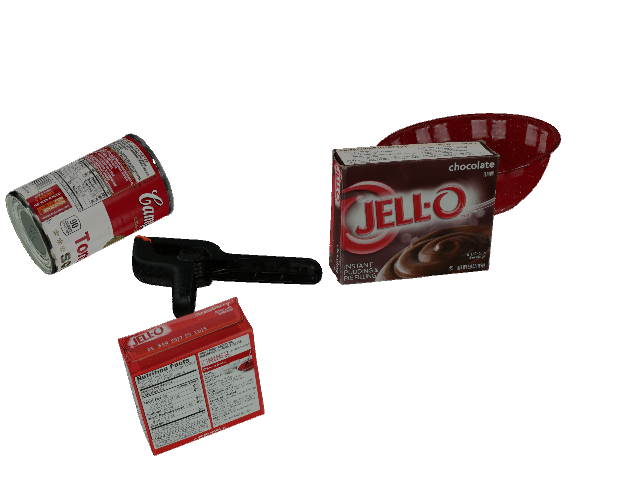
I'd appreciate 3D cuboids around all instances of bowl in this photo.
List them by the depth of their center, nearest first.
[{"bbox_3d":[0.130,-0.061,0.935,0.162,0.055,0.162,-8,23,3],"label":"bowl"}]

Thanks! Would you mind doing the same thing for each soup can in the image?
[{"bbox_3d":[-0.168,-0.027,0.779,0.102,0.068,0.069,-30,14,-26],"label":"soup can"}]

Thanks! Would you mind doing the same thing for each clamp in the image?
[{"bbox_3d":[-0.126,0.030,1.037,0.210,0.036,0.164,13,21,40],"label":"clamp"}]

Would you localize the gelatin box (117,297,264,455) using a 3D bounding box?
[{"bbox_3d":[-0.074,0.080,0.626,0.073,0.089,0.030,-20,49,-14],"label":"gelatin box"}]

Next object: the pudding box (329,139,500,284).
[{"bbox_3d":[0.064,-0.021,0.742,0.113,0.090,0.039,-6,29,-13],"label":"pudding box"}]
